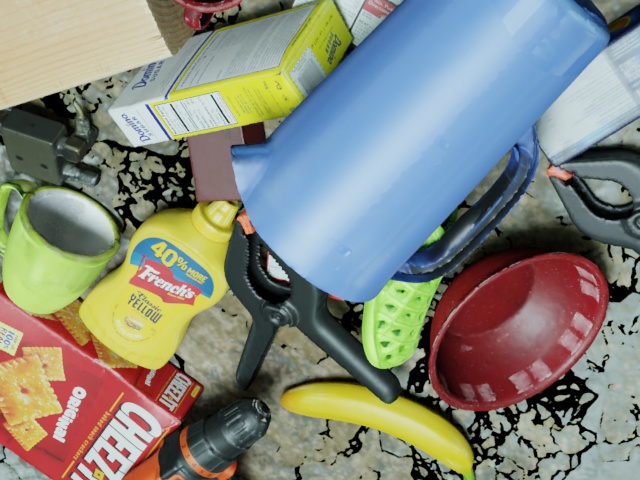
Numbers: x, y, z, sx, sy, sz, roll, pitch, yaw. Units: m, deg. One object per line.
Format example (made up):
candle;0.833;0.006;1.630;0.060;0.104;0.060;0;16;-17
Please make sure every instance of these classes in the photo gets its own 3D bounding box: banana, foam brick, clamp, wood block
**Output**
banana;0.060;0.168;0.971;0.198;0.037;0.070;25;119;5
foam brick;-0.076;-0.077;0.888;0.053;0.051;0.078;1;115;16
clamp;0.259;-0.025;0.814;0.171;0.039;0.120;36;118;-1
clamp;-0.036;0.060;0.919;0.165;0.036;0.210;-7;122;32
wood block;-0.209;-0.175;0.857;0.206;0.090;0.091;-12;117;22

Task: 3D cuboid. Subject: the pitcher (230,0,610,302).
pitcher;0.073;-0.078;0.699;0.243;0.149;0.145;-45;75;23

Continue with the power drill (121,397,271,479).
power drill;-0.068;0.234;1.001;0.185;0.057;0.187;-36;119;27

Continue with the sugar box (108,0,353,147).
sugar box;-0.070;-0.125;0.816;0.177;0.093;0.048;-8;129;38

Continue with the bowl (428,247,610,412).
bowl;0.148;0.060;0.855;0.162;0.055;0.162;-14;131;-17

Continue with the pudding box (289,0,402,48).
pudding box;0.040;-0.201;0.799;0.090;0.039;0.114;31;118;2

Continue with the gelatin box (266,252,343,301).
gelatin box;-0.006;0.001;0.916;0.073;0.030;0.089;12;119;13

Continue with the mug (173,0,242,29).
mug;-0.077;-0.215;0.803;0.093;0.081;0.117;20;119;7

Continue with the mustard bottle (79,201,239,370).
mustard bottle;-0.130;0.028;0.952;0.096;0.058;0.192;38;120;-6

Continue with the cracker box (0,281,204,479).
cracker box;-0.248;0.149;1.040;0.213;0.072;0.164;36;120;-3
